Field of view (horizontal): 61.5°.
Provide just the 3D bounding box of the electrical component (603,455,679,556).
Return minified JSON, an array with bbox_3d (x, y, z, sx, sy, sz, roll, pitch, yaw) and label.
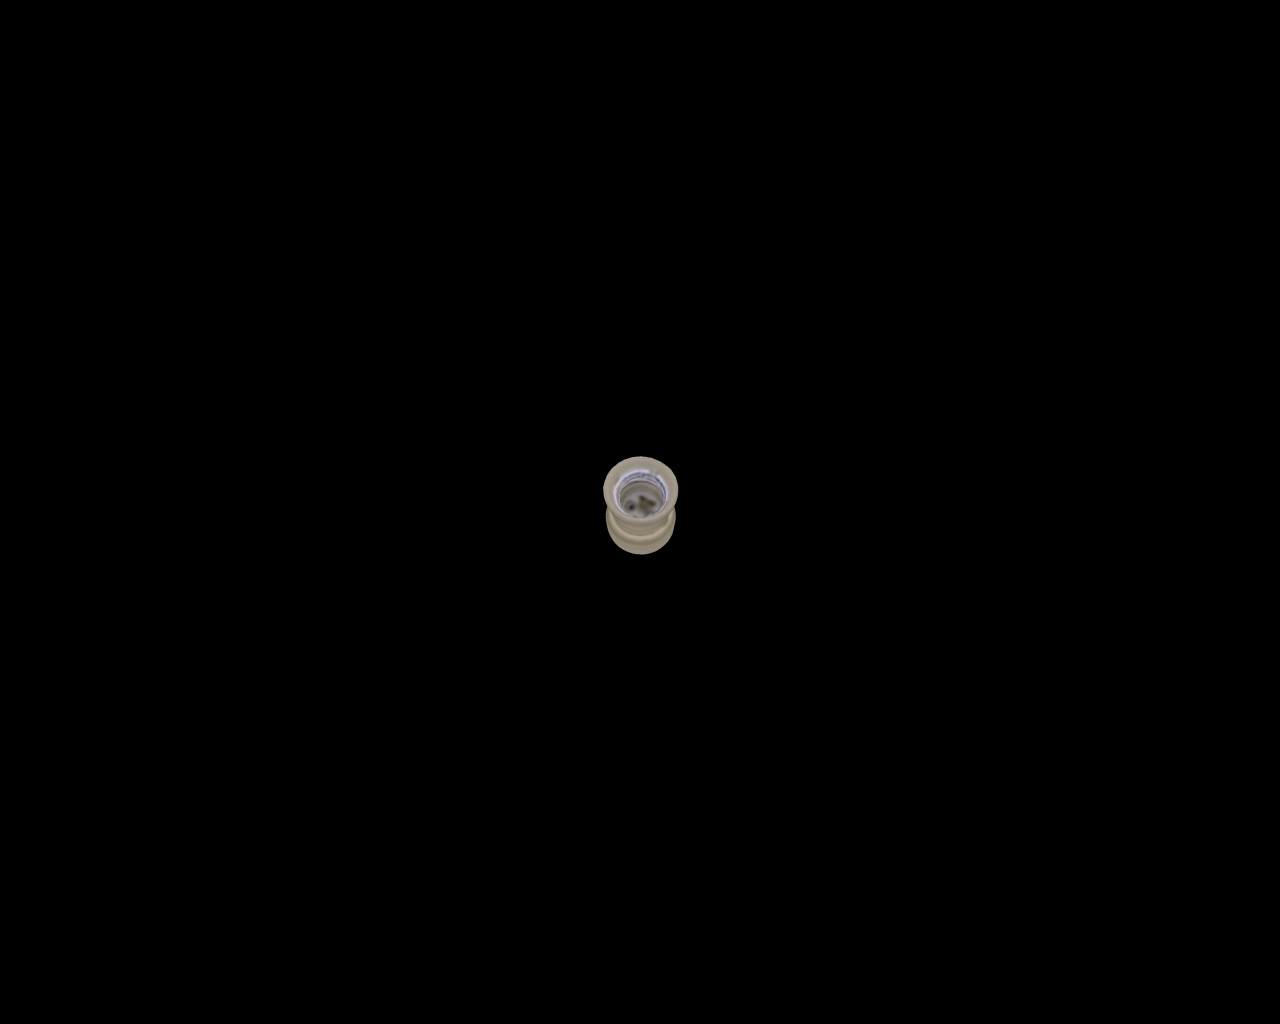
[{"bbox_3d":[0.001,-0.003,0.650,0.045,0.045,0.055,0,-25,0],"label":"electrical component"}]
